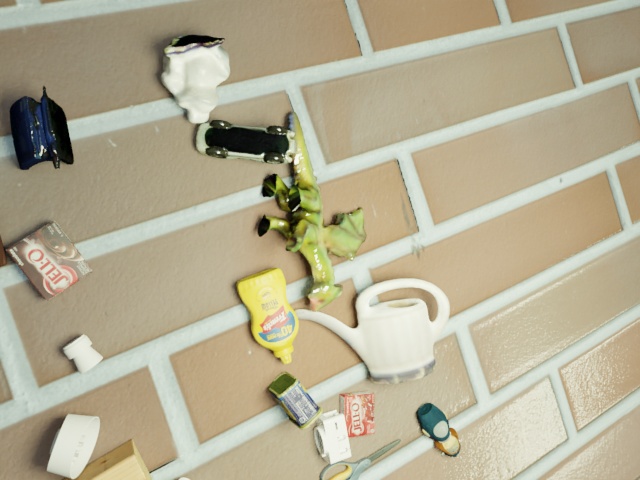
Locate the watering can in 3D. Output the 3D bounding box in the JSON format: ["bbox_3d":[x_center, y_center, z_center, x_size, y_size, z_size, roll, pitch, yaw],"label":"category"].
[{"bbox_3d":[0.124,0.207,1.122,0.348,0.104,0.224,-11,93,-9],"label":"watering can"}]

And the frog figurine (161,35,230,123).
[{"bbox_3d":[-0.242,-0.319,1.024,0.139,0.124,0.156,-29,134,-30],"label":"frog figurine"}]

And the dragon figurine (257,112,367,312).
[{"bbox_3d":[0.003,-0.056,1.106,0.241,0.121,0.416,22,67,-38],"label":"dragon figurine"}]
